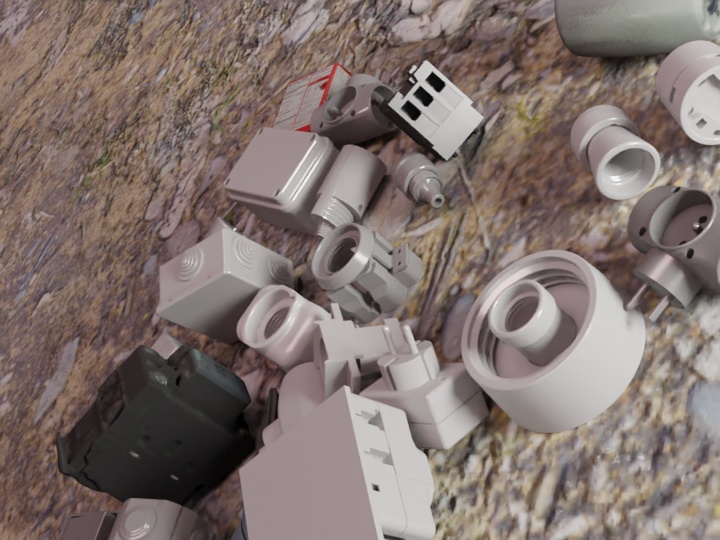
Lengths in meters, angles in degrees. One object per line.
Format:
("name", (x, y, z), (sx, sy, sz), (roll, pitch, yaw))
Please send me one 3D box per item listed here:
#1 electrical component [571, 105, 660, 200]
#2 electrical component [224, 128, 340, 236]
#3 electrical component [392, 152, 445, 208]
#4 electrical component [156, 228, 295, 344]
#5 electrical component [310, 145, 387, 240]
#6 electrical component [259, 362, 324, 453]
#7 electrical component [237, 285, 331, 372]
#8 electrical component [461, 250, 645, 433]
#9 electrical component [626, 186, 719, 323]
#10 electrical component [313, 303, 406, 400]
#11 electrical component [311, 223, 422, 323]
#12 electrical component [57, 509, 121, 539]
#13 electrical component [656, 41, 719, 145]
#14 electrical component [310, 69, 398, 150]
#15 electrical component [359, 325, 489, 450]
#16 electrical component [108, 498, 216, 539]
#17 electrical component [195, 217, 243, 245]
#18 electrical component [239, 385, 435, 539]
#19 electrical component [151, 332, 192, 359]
("electrical component", (0.170, -0.080, 0.721), (0.045, 0.045, 0.055), (-39, 35, 17))
("electrical component", (-0.065, -0.084, 0.986), (0.113, 0.057, 0.078), (16, 71, 54))
("electrical component", (0.050, -0.069, 0.859), (0.035, 0.035, 0.061), (-45, 37, 9))
("electrical component", (-0.113, 0.014, 0.913), (0.100, 0.100, 0.048), (-28, 53, 30))
("electrical component", (-0.014, -0.061, 0.919), (0.043, 0.043, 0.081), (7, 64, 52))
("electrical component", (-0.043, 0.118, 0.780), (0.079, 0.044, 0.077), (-39, 36, 17))
("electrical component", (-0.052, 0.051, 0.842), (0.053, 0.059, 0.095), (-56, 34, -8))
("electrical component", (0.112, 0.038, 0.662), (0.108, 0.060, 0.108), (-30, 39, 28))
("electrical component", (0.187, -0.004, 0.629), (0.079, 0.044, 0.077), (-51, 34, -1))
("electrical component", (0.002, 0.063, 0.761), (0.064, 0.042, 0.081), (-6, 38, -11))
("electrical component", (0.000, 0.000, 0.832), (0.078, 0.057, 0.058), (-29, 39, 29))
("electrical component", (-0.208, 0.228, 0.852), (0.096, 0.061, 0.061), (-15, 47, 41))
("electrical component", (0.222, -0.115, 0.687), (0.055, 0.055, 0.047), (-40, 31, 15))
("electrical component", (0.001, -0.153, 0.987), (0.077, 0.044, 0.079), (-13, 49, 42))
("electrical component", (0.035, 0.070, 0.696), (0.066, 0.076, 0.047), (-6, 20, 47))
("electrical component", (-0.149, 0.207, 0.789), (0.080, 0.080, 0.051), (-19, 39, 38))
("electrical component", (-0.134, -0.015, 1.013), (0.055, 0.045, 0.045), (-51, 34, 1))
("electrical component", (-0.004, 0.179, 0.631), (0.105, 0.060, 0.186), (-41, 44, 30))
("electrical component", (-0.161, 0.103, 0.929), (0.065, 0.047, 0.077), (-52, 34, -2))
